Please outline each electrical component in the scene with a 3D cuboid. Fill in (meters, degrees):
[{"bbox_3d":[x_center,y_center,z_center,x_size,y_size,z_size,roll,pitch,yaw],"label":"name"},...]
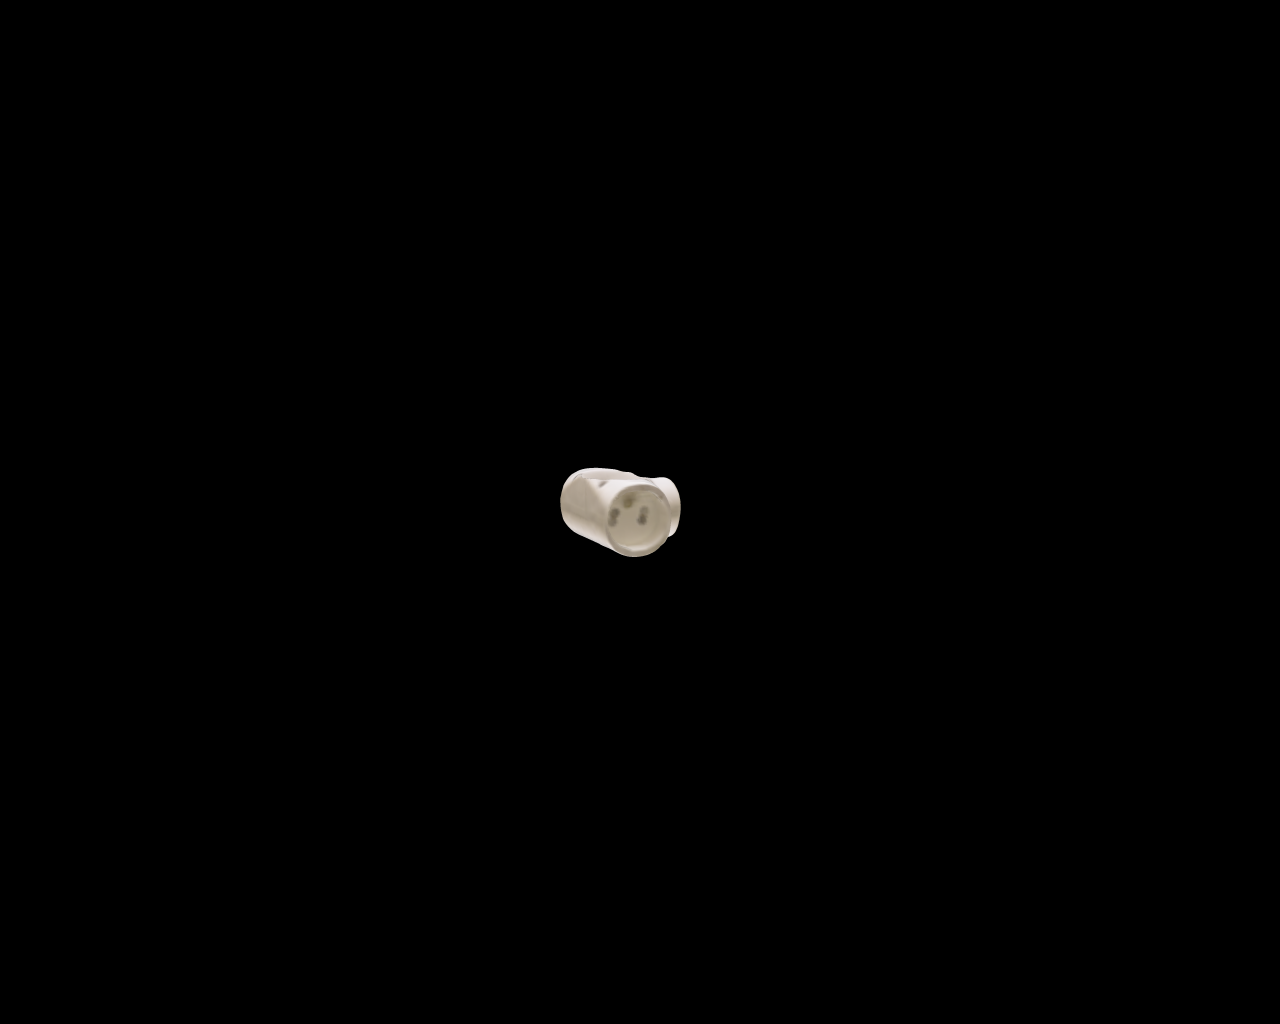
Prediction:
[{"bbox_3d":[0.001,-0.003,0.650,0.079,0.044,0.077,-4,10,-23],"label":"electrical component"}]
